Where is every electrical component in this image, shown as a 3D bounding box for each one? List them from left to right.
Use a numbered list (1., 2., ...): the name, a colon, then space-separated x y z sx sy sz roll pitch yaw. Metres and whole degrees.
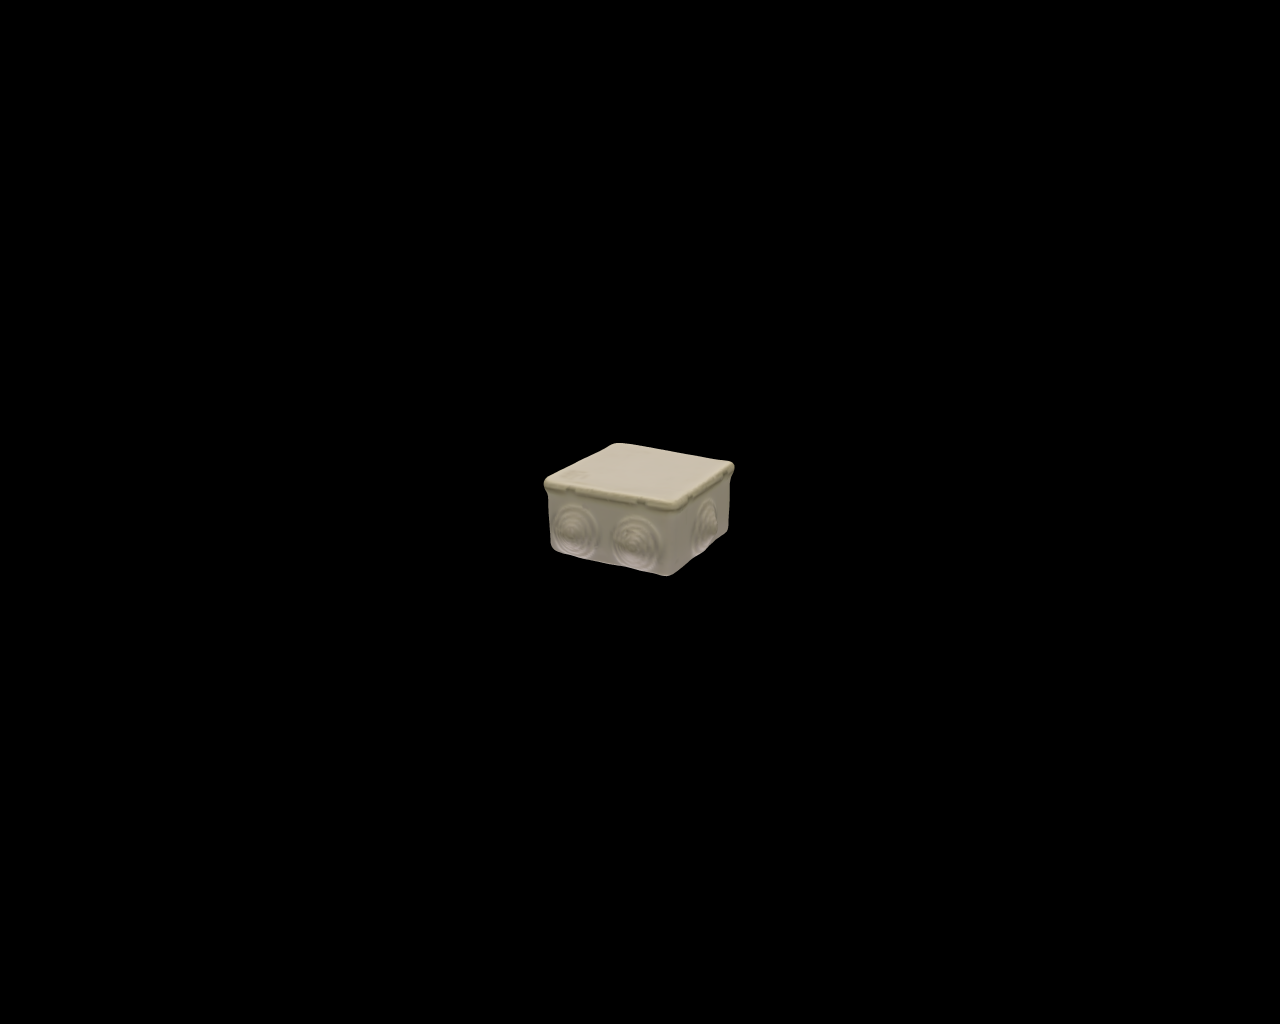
1. electrical component: 0.001 -0.003 0.650 0.100 0.048 0.100 11 23 27
